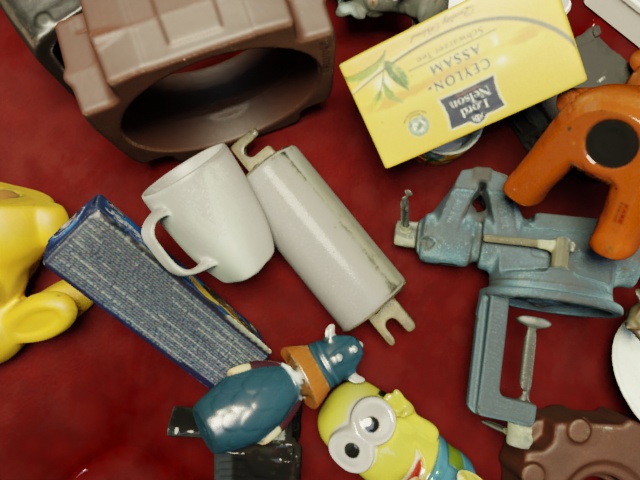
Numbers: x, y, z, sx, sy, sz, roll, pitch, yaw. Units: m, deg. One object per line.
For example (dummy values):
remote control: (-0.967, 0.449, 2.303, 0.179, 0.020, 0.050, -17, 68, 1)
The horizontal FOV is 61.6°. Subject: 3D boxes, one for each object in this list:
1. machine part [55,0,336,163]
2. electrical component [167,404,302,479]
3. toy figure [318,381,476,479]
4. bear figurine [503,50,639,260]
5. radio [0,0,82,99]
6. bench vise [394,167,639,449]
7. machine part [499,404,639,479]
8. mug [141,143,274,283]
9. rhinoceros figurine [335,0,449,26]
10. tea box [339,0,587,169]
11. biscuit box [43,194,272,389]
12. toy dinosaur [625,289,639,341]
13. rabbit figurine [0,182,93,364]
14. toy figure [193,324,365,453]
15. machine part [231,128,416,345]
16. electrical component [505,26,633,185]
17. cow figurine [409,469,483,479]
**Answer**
machine part: (-0.094, -0.149, 0.454, 0.201, 0.201, 0.087, -20, 82, -3)
electrical component: (-0.075, 0.180, 0.483, 0.119, 0.075, 0.047, 2, 116, -5)
toy figure: (0.077, 0.202, 0.490, 0.180, 0.089, 0.082, 37, 65, -8)
bear figurine: (0.266, -0.089, 0.454, 0.120, 0.131, 0.196, 38, 43, 25)
radio: (-0.165, -0.234, 0.494, 0.229, 0.131, 0.073, -39, 86, -5)
bench vise: (0.168, 0.059, 0.488, 0.224, 0.129, 0.240, 9, 81, 2)
machine part: (0.256, 0.244, 0.504, 0.179, 0.056, 0.179, 0, 86, -3)
mug: (-0.091, -0.011, 0.452, 0.081, 0.109, 0.107, -18, 117, 36)
rhinoceros figurine: (0.041, -0.262, 0.505, 0.190, 0.073, 0.112, 36, 84, 24)
tea box: (0.113, -0.140, 0.446, 0.170, 0.068, 0.098, -24, 104, 16)
biscuit box: (-0.136, 0.051, 0.467, 0.063, 0.059, 0.202, -46, 114, -4)
toy dinosaur: (0.447, -0.072, 0.515, 0.471, 0.105, 0.198, -38, 84, -9)
rabbit figurine: (-0.292, 0.039, 0.492, 0.162, 0.122, 0.173, 14, 99, -10)
toy figure: (-0.031, 0.124, 0.464, 0.154, 0.058, 0.064, -23, 109, -26)
machine part: (-0.001, -0.002, 0.506, 0.079, 0.079, 0.243, -40, 88, -4)
electrical component: (0.262, -0.124, 0.535, 0.115, 0.058, 0.134, -38, 87, -3)
cow figurine: (0.120, 0.242, 0.424, 0.167, 0.068, 0.098, 22, 101, -19)
